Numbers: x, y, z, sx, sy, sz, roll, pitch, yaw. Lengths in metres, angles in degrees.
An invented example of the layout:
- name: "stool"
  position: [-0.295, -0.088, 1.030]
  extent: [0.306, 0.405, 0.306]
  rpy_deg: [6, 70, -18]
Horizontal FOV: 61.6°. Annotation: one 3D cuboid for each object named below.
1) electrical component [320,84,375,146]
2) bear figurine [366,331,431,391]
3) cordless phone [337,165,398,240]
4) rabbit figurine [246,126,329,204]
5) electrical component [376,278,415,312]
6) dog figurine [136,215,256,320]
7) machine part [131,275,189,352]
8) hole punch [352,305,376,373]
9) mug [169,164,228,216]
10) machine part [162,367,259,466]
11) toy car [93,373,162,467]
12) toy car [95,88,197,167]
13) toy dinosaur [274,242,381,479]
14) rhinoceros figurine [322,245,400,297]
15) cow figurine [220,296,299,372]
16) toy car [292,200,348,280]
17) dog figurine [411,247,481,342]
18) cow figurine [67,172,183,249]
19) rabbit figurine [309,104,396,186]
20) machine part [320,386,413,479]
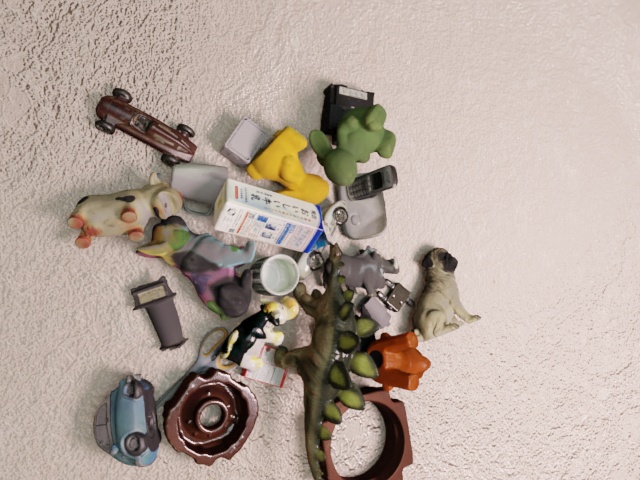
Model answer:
- name: "electrical component"
  position: [0.062, -0.279, 1.228]
  extent: [0.115, 0.058, 0.134]
  rpy_deg: [9, 80, -19]
- name: "bear figurine"
  position: [0.186, 0.262, 1.137]
  extent: [0.195, 0.132, 0.120]
  rpy_deg: [22, 66, -45]
- name: "cordless phone"
  position: [0.119, -0.081, 1.155]
  extent: [0.089, 0.184, 0.146]
  rpy_deg: [-5, 84, -28]
- name: "rabbit figurine"
  position: [-0.058, -0.131, 1.126]
  extent: [0.173, 0.122, 0.162]
  rpy_deg: [40, 74, -22]
- name: "electrical component"
  position: [0.175, 0.134, 1.235]
  extent: [0.094, 0.021, 0.063]
  rpy_deg: [40, 70, -14]
- name: "dog figurine"
  position: [-0.242, 0.053, 1.032]
  extent: [0.219, 0.108, 0.191]
  rpy_deg: [6, 83, -17]
- name: "machine part"
  position: [-0.302, 0.144, 1.020]
  extent: [0.084, 0.039, 0.138]
  rpy_deg: [-23, 96, -5]
- name: "hole punch"
  position: [0.061, 0.223, 1.152]
  extent: [0.116, 0.092, 0.142]
  rpy_deg: [-12, 86, -52]
- name: "mug"
  position: [-0.246, -0.105, 1.071]
  extent: [0.107, 0.081, 0.109]
  rpy_deg: [12, 116, -18]
- name: "machine part"
  position: [-0.208, 0.332, 1.023]
  extent: [0.179, 0.056, 0.179]
  rpy_deg: [1, 88, -26]
- name: "toy car"
  position: [-0.347, 0.323, 0.952]
  extent: [0.103, 0.109, 0.161]
  rpy_deg: [-12, 78, -3]
- name: "toy car"
  position: [-0.339, -0.219, 1.057]
  extent: [0.202, 0.053, 0.089]
  rpy_deg: [28, 70, -16]
- name: "toy dinosaur"
  position: [0.010, 0.238, 1.032]
  extent: [0.105, 0.199, 0.471]
  rpy_deg: [12, 85, -44]
- name: "rhinoceros figurine"
  position: [0.090, 0.067, 1.177]
  extent: [0.190, 0.073, 0.112]
  rpy_deg: [5, 85, -32]
- name: "cow figurine"
  position: [-0.118, 0.167, 1.030]
  extent: [0.167, 0.068, 0.098]
  rpy_deg: [-52, 138, -2]
- name: "toy car"
  position: [-0.002, -0.003, 1.152]
  extent: [0.056, 0.073, 0.201]
  rpy_deg: [34, 71, -15]
- name: "dog figurine"
  position: [0.255, 0.124, 1.238]
  extent: [0.172, 0.121, 0.190]
  rpy_deg: [-16, 77, -32]
- name: "cow figurine"
  position: [-0.352, -0.059, 0.995]
  extent: [0.195, 0.085, 0.127]
  rpy_deg: [-10, 42, -3]
- name: "rabbit figurine"
  position: [0.053, -0.191, 1.108]
  extent: [0.170, 0.159, 0.121]
  rpy_deg: [-60, 149, -24]
- name: "machine part"
  position: [0.084, 0.418, 1.124]
  extent: [0.201, 0.087, 0.201]
  rpy_deg: [-7, 85, -22]
